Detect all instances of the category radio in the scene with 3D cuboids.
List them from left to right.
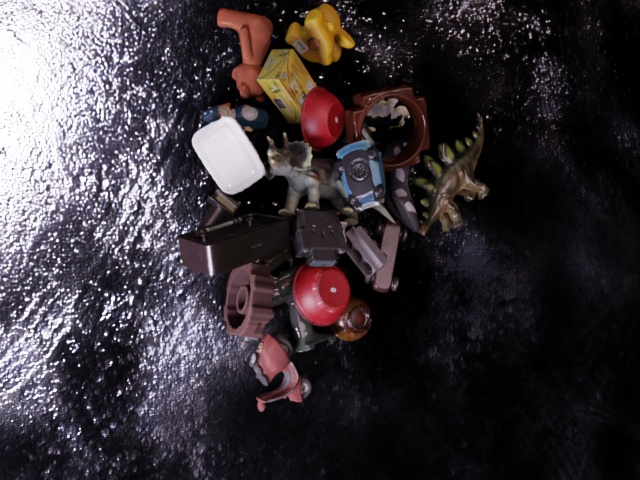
[{"bbox_3d":[-0.185,0.003,1.170,0.229,0.131,0.073,-20,114,-45],"label":"radio"}]

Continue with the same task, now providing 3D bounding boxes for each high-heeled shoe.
[{"bbox_3d":[0.240,-0.152,1.467,0.145,0.086,0.248,-29,85,-19],"label":"high-heeled shoe"}]

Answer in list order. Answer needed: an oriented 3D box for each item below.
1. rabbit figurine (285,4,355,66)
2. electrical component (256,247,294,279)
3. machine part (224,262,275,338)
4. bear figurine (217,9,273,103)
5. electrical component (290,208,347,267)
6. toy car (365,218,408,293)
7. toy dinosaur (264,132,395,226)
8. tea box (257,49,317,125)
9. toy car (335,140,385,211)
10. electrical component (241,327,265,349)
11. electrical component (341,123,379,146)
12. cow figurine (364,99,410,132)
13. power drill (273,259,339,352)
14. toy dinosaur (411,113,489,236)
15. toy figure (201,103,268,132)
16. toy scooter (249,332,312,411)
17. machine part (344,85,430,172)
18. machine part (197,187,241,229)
[{"bbox_3d":[0.015,-0.547,1.404,0.162,0.122,0.173,34,50,-23],"label":"rabbit figurine"},{"bbox_3d":[-0.111,0.051,1.269,0.102,0.078,0.045,-42,126,-32],"label":"electrical component"},{"bbox_3d":[-0.156,0.130,1.180,0.056,0.179,0.179,11,78,-30],"label":"machine part"},{"bbox_3d":[-0.179,-0.440,1.297,0.120,0.132,0.195,-19,125,-60],"label":"bear figurine"},{"bbox_3d":[-0.003,-0.004,1.240,0.115,0.058,0.134,-1,66,-23],"label":"electrical component"},{"bbox_3d":[0.176,0.041,1.431,0.089,0.053,0.202,12,74,-5],"label":"toy car"},{"bbox_3d":[0.015,-0.145,1.344,0.404,0.131,0.192,9,73,-35],"label":"toy dinosaur"},{"bbox_3d":[-0.070,-0.369,1.310,0.169,0.068,0.098,49,58,-50],"label":"tea box"},{"bbox_3d":[0.112,-0.153,1.288,0.103,0.109,0.161,-9,81,-65],"label":"toy car"},{"bbox_3d":[-0.150,0.206,1.228,0.021,0.063,0.094,34,70,-20],"label":"electrical component"},{"bbox_3d":[0.096,-0.274,1.425,0.119,0.048,0.075,46,65,-28],"label":"electrical component"},{"bbox_3d":[0.178,-0.340,1.480,0.167,0.068,0.098,7,85,-23],"label":"cow figurine"},{"bbox_3d":[-0.024,0.153,1.295,0.232,0.086,0.207,-17,95,-30],"label":"power drill"},{"bbox_3d":[0.390,-0.185,1.551,0.198,0.105,0.471,47,60,-10],"label":"toy dinosaur"},{"bbox_3d":[-0.203,-0.295,1.282,0.154,0.057,0.064,0,45,-26],"label":"toy figure"},{"bbox_3d":[-0.106,0.312,1.233,0.135,0.075,0.183,-32,102,-26],"label":"toy scooter"},{"bbox_3d":[0.171,-0.279,1.362,0.201,0.087,0.200,-14,109,-14],"label":"machine part"},{"bbox_3d":[-0.242,-0.050,1.235,0.084,0.039,0.139,38,65,-27],"label":"machine part"}]
